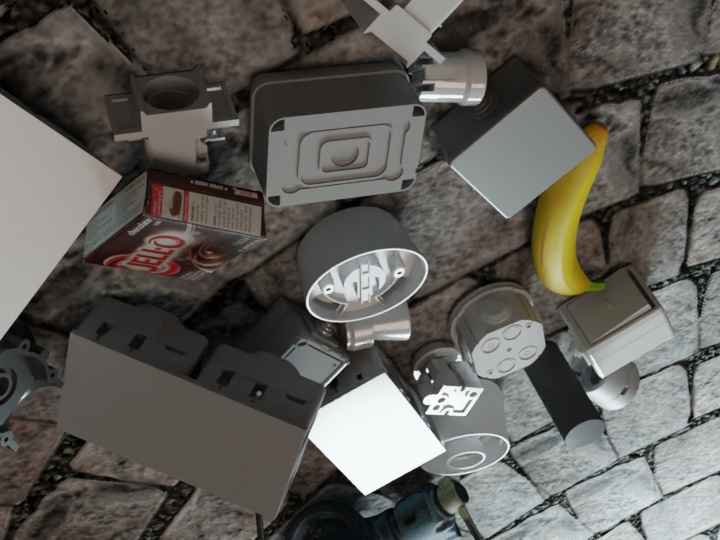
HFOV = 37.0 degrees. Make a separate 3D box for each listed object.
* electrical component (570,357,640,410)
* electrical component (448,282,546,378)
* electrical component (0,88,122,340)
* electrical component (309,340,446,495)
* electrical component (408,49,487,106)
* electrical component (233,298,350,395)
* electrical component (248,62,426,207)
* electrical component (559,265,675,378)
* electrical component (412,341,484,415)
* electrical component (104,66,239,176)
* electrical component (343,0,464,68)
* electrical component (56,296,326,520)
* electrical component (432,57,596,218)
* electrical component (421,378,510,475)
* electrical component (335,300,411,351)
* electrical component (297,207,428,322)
[{"bbox_3d":[0.240,0.105,1.064,0.047,0.055,0.055,29,116,-37],"label":"electrical component"},{"bbox_3d":[0.124,0.054,0.962,0.080,0.051,0.080,-13,136,-13],"label":"electrical component"},{"bbox_3d":[-0.255,-0.021,0.675,0.186,0.060,0.105,-53,134,0],"label":"electrical component"},{"bbox_3d":[0.003,0.128,0.972,0.089,0.061,0.150,-30,137,5],"label":"electrical component"},{"bbox_3d":[0.061,-0.136,0.757,0.046,0.040,0.040,-3,133,-15],"label":"electrical component"},{"bbox_3d":[-0.059,0.069,0.891,0.096,0.061,0.062,-46,133,14],"label":"electrical component"},{"bbox_3d":[-0.018,-0.096,0.747,0.113,0.057,0.078,-8,135,-17],"label":"electrical component"},{"bbox_3d":[0.231,0.049,0.998,0.096,0.061,0.061,-32,137,8],"label":"electrical component"},{"bbox_3d":[0.077,0.099,0.981,0.066,0.055,0.048,7,129,-30],"label":"electrical component"},{"bbox_3d":[-0.124,-0.095,0.711,0.081,0.042,0.063,-9,137,-15],"label":"electrical component"},{"bbox_3d":[0.031,-0.176,0.702,0.064,0.042,0.081,-44,135,17],"label":"electrical component"},{"bbox_3d":[-0.130,0.103,0.829,0.186,0.060,0.105,22,127,3],"label":"electrical component"},{"bbox_3d":[0.114,-0.100,0.809,0.100,0.048,0.100,-39,135,15],"label":"electrical component"},{"bbox_3d":[0.099,0.159,1.062,0.099,0.064,0.099,-7,145,-5],"label":"electrical component"},{"bbox_3d":[0.010,0.042,0.904,0.055,0.045,0.045,-11,135,-14],"label":"electrical component"},{"bbox_3d":[0.000,0.000,0.843,0.099,0.064,0.099,-12,136,-12],"label":"electrical component"}]
